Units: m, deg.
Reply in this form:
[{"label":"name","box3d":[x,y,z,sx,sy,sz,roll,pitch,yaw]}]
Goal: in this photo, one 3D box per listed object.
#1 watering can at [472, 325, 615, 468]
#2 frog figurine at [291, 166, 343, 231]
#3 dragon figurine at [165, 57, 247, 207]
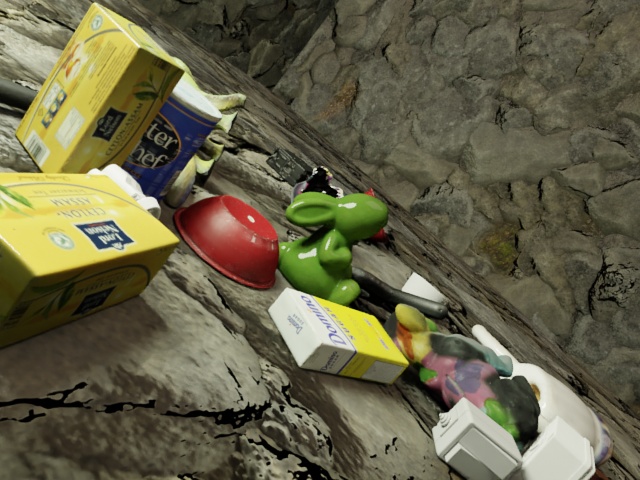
[{"label":"watering can","box3d":[0.405,0.288,0.967,0.223,0.103,0.352,38,14,-9]},{"label":"frog figurine","box3d":[0.003,-0.055,1.093,0.139,0.124,0.155,37,-26,29]},{"label":"dragon figurine","box3d":[-0.257,-0.210,0.826,0.242,0.120,0.419,30,28,-11]}]
